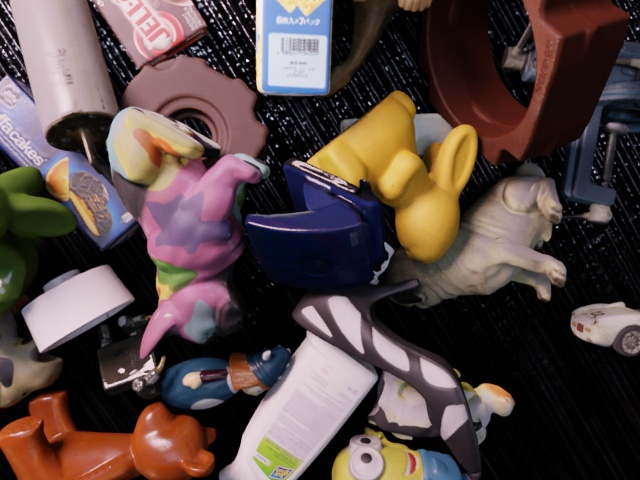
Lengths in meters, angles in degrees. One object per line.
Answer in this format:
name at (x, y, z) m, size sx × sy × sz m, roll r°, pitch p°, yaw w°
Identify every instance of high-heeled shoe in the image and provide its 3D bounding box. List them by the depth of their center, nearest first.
high-heeled shoe at (0.072, 0.151, 0.575) m, size 0.145 × 0.086 × 0.248 m, roll -21°, pitch 89°, yaw 10°

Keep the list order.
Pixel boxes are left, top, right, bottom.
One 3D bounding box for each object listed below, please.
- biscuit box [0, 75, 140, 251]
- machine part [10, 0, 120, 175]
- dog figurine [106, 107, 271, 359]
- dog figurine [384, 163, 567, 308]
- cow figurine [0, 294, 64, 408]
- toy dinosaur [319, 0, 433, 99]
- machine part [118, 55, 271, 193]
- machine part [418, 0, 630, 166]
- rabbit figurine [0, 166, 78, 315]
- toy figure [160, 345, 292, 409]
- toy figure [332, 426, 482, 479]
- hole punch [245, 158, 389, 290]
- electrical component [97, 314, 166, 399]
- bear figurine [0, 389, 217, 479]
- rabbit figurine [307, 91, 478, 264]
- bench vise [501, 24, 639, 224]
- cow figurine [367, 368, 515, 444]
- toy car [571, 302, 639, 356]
biscuit box at (-0.280, -0.082, 0.592) m, size 0.063 × 0.059 × 0.202 m, roll -42°, pitch 97°, yaw -1°
machine part at (-0.261, -0.181, 0.551) m, size 0.079 × 0.079 × 0.243 m, roll -19°, pitch 76°, yaw -3°
dog figurine at (-0.146, 0.002, 0.533) m, size 0.191 × 0.108 × 0.219 m, roll 24°, pitch 97°, yaw -9°
dog figurine at (0.172, -0.006, 0.629) m, size 0.191 × 0.121 × 0.172 m, roll 0°, pitch 61°, yaw 12°
cow figurine at (-0.379, 0.109, 0.588) m, size 0.195 × 0.085 × 0.127 m, roll 27°, pitch 86°, yaw -9°
toy dinosaur at (0.081, -0.367, 0.525) m, size 0.105 × 0.199 × 0.470 m, roll 17°, pitch 104°, yaw -15°
machine part at (-0.144, -0.115, 0.604) m, size 0.179 × 0.056 × 0.179 m, roll 0°, pitch 94°, yaw -5°
machine part at (0.188, -0.195, 0.537) m, size 0.087 × 0.201 × 0.201 m, roll -20°, pitch 141°, yaw -15°
rabbit figurine at (-0.313, 0.001, 0.501) m, size 0.159 × 0.170 × 0.121 m, roll -36°, pitch 82°, yaw -33°
toy figure at (-0.105, 0.157, 0.618) m, size 0.155 × 0.064 × 0.057 m, roll -13°, pitch 101°, yaw 11°
toy figure at (0.104, 0.293, 0.645) m, size 0.180 × 0.082 × 0.089 m, roll 15°, pitch 91°, yaw -4°
hole punch at (-0.001, -0.002, 0.515) m, size 0.116 × 0.142 × 0.092 m, roll 24°, pitch 60°, yaw 24°
electrical component at (-0.212, 0.130, 0.606) m, size 0.078 × 0.045 × 0.102 m, roll -13°, pitch 60°, yaw -9°
bear figurine at (-0.219, 0.220, 0.592) m, size 0.196 × 0.120 × 0.131 m, roll -16°, pitch 98°, yaw -4°
rabbit figurine at (0.091, -0.060, 0.579) m, size 0.162 × 0.122 × 0.173 m, roll -37°, pitch 93°, yaw -17°
bench vise at (0.311, -0.141, 0.611) m, size 0.224 × 0.129 × 0.240 m, roll 10°, pitch 87°, yaw -7°
cow figurine at (0.147, 0.206, 0.651) m, size 0.167 × 0.068 × 0.098 m, roll 14°, pitch 99°, yaw -3°
toy car at (0.416, 0.104, 0.663) m, size 0.202 × 0.073 × 0.056 m, roll -3°, pitch 96°, yaw -5°
